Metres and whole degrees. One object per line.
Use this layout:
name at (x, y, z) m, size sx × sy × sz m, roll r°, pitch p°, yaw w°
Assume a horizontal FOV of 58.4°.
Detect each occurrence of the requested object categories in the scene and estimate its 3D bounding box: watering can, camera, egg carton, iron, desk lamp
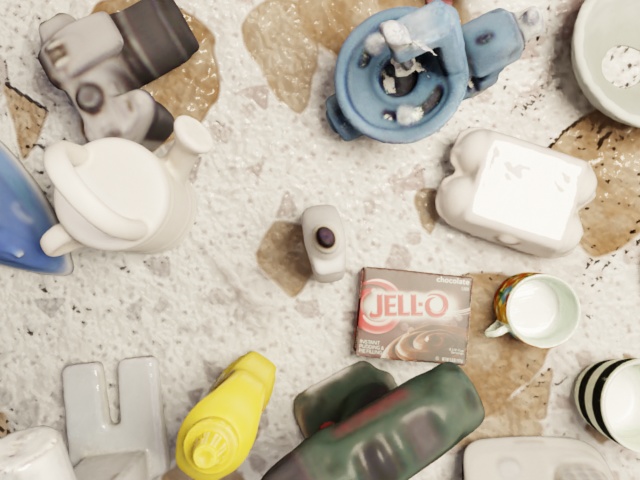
watering can at (-0.175, -0.045, 0.508) m, size 0.101 × 0.194 × 0.173 m, roll 32°, pitch 88°, yaw 1°
camera at (-0.185, -0.172, 0.558) m, size 0.137 × 0.101 × 0.143 m, roll -30°, pitch 88°, yaw -1°
egg carton at (0.195, -0.046, 0.573) m, size 0.150 × 0.069 × 0.107 m, roll 17°, pitch 88°, yaw 0°
iron at (-0.356, -0.052, 0.533) m, size 0.258 × 0.141 × 0.119 m, roll 39°, pitch 88°, yaw 1°
desk lamp at (-0.208, 0.221, 0.489) m, size 0.118 × 0.213 × 0.203 m, roll -7°, pitch 88°, yaw 0°

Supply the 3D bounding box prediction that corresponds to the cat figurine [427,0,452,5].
cat figurine at (0.135, -0.283, 0.557) m, size 0.067 × 0.117 × 0.128 m, roll -31°, pitch 88°, yaw -1°

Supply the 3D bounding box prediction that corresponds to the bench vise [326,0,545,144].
bench vise at (0.099, -0.173, 0.501) m, size 0.207 × 0.219 × 0.121 m, roll -41°, pitch 88°, yaw -2°

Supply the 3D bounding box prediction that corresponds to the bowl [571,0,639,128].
bowl at (0.325, -0.186, 0.576) m, size 0.167 × 0.074 × 0.167 m, roll 0°, pitch 88°, yaw 0°

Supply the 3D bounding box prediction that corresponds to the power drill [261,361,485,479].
power drill at (0.022, 0.174, 0.495) m, size 0.229 × 0.208 × 0.075 m, roll -29°, pitch 88°, yaw -1°

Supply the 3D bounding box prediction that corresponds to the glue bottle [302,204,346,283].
glue bottle at (0.005, 0.002, 0.518) m, size 0.037 × 0.173 × 0.078 m, roll -11°, pitch 88°, yaw 0°

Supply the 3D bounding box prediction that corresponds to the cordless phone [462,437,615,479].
cordless phone at (0.212, 0.245, 0.506) m, size 0.147 × 0.185 × 0.094 m, roll -2°, pitch 88°, yaw 0°
